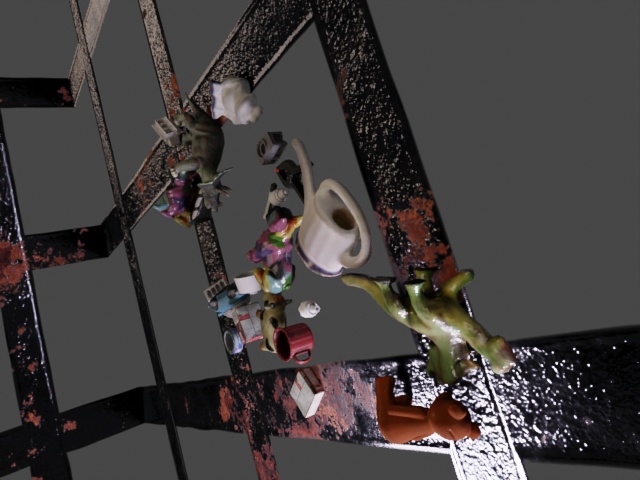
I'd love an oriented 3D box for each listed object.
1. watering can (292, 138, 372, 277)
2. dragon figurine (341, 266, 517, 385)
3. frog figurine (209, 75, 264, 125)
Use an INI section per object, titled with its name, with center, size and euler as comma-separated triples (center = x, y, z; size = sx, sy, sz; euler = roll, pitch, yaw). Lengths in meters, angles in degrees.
[watering can]
center = 0.004, -0.061, 1.211
size = 0.353, 0.104, 0.219
euler = 56, 139, 29
[dragon figurine]
center = 0.203, 0.174, 1.004
size = 0.409, 0.123, 0.241
euler = -5, 102, 56
[frog figurine]
center = -0.227, -0.399, 1.484
size = 0.160, 0.124, 0.136
euler = 13, 104, 14
